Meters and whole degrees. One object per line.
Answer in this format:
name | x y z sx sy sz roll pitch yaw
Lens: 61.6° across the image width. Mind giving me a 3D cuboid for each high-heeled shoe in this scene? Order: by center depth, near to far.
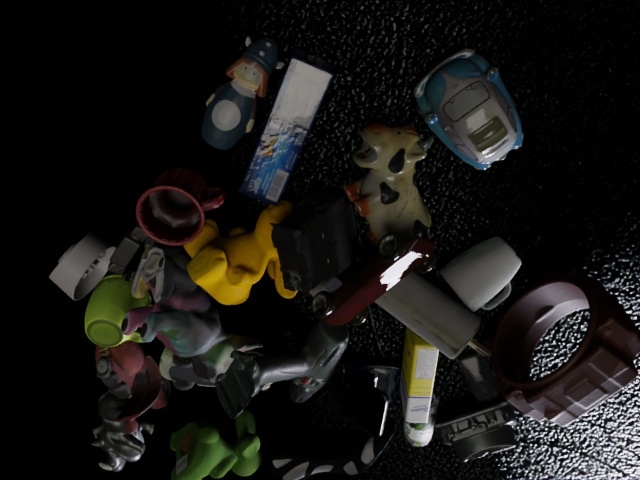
high-heeled shoe | 0.018 0.406 1.057 0.249 0.086 0.145 -44 80 4

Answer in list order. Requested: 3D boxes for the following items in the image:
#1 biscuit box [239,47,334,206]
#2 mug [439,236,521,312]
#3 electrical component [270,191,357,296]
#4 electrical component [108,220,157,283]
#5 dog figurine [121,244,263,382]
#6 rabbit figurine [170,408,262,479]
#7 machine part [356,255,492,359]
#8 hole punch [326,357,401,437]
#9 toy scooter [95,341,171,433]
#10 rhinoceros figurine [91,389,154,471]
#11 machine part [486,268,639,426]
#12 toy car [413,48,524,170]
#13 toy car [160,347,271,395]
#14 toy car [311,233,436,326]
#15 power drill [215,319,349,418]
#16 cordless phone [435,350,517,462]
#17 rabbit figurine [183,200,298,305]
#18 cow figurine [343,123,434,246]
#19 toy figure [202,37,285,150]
biscuit box | -0.047 -0.146 0.718 0.059 0.063 0.202 21 119 -12
mug | 0.257 0.054 0.823 0.107 0.081 0.109 -41 108 11
electrical component | -0.002 -0.002 0.767 0.058 0.134 0.114 16 131 36
electrical component | -0.280 0.015 0.807 0.045 0.078 0.102 34 107 -16
dog figurine | -0.189 0.121 0.854 0.109 0.191 0.219 -5 156 44
rabbit figurine | -0.180 0.395 1.030 0.170 0.121 0.159 26 112 -34
machine part | 0.152 0.100 0.815 0.243 0.079 0.079 36 118 11
hole punch | 0.080 0.267 0.957 0.116 0.092 0.142 21 126 23
toy scooter | -0.323 0.242 0.910 0.075 0.135 0.183 -21 117 15
rhinoceros figurine | -0.380 0.365 1.018 0.112 0.073 0.190 6 120 -4
machine part | 0.357 0.155 0.808 0.087 0.201 0.201 35 115 -14
toy car | 0.198 -0.153 0.688 0.109 0.103 0.161 -33 113 20
toy car | -0.178 0.225 0.943 0.202 0.056 0.073 7 124 -6
toy car | 0.072 0.054 0.745 0.089 0.053 0.202 20 128 -38
power drill | -0.060 0.221 0.873 0.207 0.086 0.232 0 136 -37
cordless phone | 0.266 0.295 0.975 0.147 0.089 0.184 -24 106 15
rabbit figurine | -0.092 0.020 0.792 0.173 0.122 0.162 -40 116 1
cow figurine | 0.102 -0.074 0.740 0.127 0.086 0.194 -30 126 -3
toy figure | -0.101 -0.189 0.698 0.064 0.058 0.154 18 119 -32
